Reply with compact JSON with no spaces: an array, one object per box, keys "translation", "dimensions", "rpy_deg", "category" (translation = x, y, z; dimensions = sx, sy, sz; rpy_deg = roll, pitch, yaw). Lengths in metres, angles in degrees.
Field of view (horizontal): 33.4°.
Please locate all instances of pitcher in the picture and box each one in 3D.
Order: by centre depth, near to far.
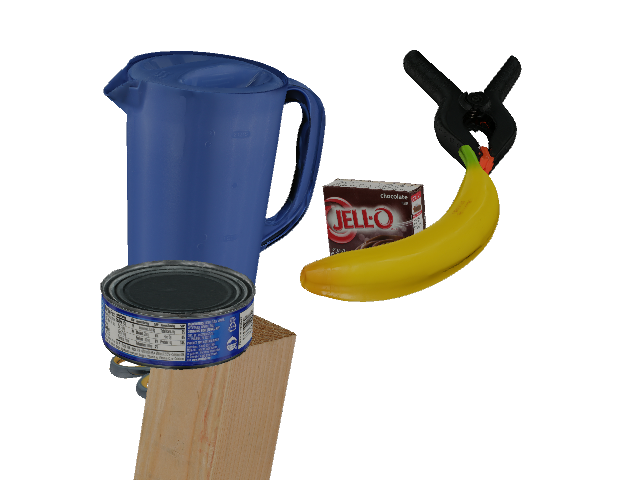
[{"translation":[-0.094,-0.034,0.915],"dimensions":[0.149,0.243,0.144],"rpy_deg":[15,24,19],"category":"pitcher"}]

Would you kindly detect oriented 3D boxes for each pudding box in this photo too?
[{"translation":[0.061,-0.020,1.183],"dimensions":[0.114,0.090,0.039],"rpy_deg":[4,22,29],"category":"pudding box"}]

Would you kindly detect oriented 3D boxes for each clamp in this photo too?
[{"translation":[0.137,-0.131,1.041],"dimensions":[0.120,0.039,0.171],"rpy_deg":[4,45,4],"category":"clamp"}]

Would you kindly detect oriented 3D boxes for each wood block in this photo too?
[{"translation":[-0.098,0.170,0.947],"dimensions":[0.090,0.206,0.090],"rpy_deg":[21,18,33],"category":"wood block"}]

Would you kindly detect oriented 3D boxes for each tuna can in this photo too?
[{"translation":[-0.080,0.040,0.597],"dimensions":[0.086,0.034,0.086],"rpy_deg":[3,18,-1],"category":"tuna can"}]

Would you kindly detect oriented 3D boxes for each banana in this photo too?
[{"translation":[0.071,0.000,0.748],"dimensions":[0.070,0.037,0.197],"rpy_deg":[35,48,23],"category":"banana"}]

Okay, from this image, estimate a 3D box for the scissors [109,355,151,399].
[{"translation":[-0.126,0.138,1.160],"dimensions":[0.201,0.016,0.096],"rpy_deg":[-2,27,-21],"category":"scissors"}]
